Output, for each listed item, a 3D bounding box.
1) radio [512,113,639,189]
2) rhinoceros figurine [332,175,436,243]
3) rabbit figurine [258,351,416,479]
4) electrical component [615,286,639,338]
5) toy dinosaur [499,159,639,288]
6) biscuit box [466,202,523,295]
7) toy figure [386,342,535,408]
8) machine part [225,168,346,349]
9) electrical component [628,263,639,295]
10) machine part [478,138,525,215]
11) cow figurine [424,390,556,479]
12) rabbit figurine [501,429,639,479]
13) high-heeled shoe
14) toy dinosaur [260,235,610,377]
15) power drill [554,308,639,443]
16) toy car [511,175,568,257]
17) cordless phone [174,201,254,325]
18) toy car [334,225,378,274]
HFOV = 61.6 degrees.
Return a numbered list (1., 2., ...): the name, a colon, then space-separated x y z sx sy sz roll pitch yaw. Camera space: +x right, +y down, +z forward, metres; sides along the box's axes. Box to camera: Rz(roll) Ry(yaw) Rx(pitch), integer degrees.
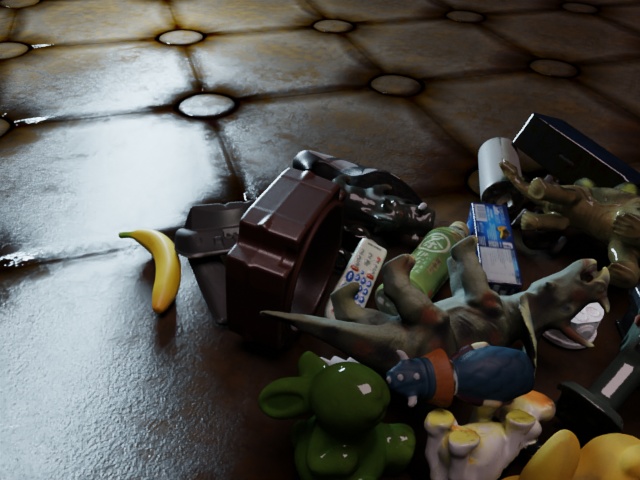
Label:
1. radio: 0.487 -0.145 1.001 0.131 0.073 0.230 -4 45 -43
2. rhinoceros figurine: 0.094 -0.053 0.884 0.190 0.073 0.112 16 13 7
3. rabbit figurine: 0.025 0.177 0.549 0.159 0.170 0.121 30 46 29
4. electrical component: 0.459 0.092 0.719 0.075 0.119 0.048 4 39 6
5. toy dinosaur: 0.476 -0.016 0.801 0.198 0.105 0.472 -20 45 -37
6. biscuit box: 0.268 0.021 0.841 0.059 0.062 0.203 6 38 6
7. toy figure: 0.143 0.144 0.561 0.154 0.057 0.064 -3 37 -5
8. machine part: -0.039 0.026 0.709 0.087 0.201 0.201 18 41 16
9. electrical component: 0.502 0.079 0.793 0.078 0.045 0.102 -5 39 -6
10. machine part: 0.339 -0.122 1.012 0.079 0.079 0.243 8 39 7
11. cow figurine: 0.188 0.220 0.576 0.167 0.098 0.068 -6 16 -28
12. rabbit figurine: 0.235 0.253 0.504 0.173 0.162 0.122 -15 51 7
13. high-heeled shoe: 0.066 -0.106 1.006 0.249 0.086 0.145 20 10 -3
14. toy dinosaur: 0.146 0.111 0.644 0.405 0.131 0.192 -17 70 -16
15. power drill: 0.356 0.126 0.604 0.086 0.231 0.207 33 65 33
16. toy car: 0.400 -0.044 0.936 0.089 0.053 0.202 35 47 14
17. cordless phone: -0.124 0.036 0.804 0.146 0.088 0.184 -8 54 -34
18. toy car: -0.002 -0.003 0.865 0.202 0.056 0.073 21 49 24
